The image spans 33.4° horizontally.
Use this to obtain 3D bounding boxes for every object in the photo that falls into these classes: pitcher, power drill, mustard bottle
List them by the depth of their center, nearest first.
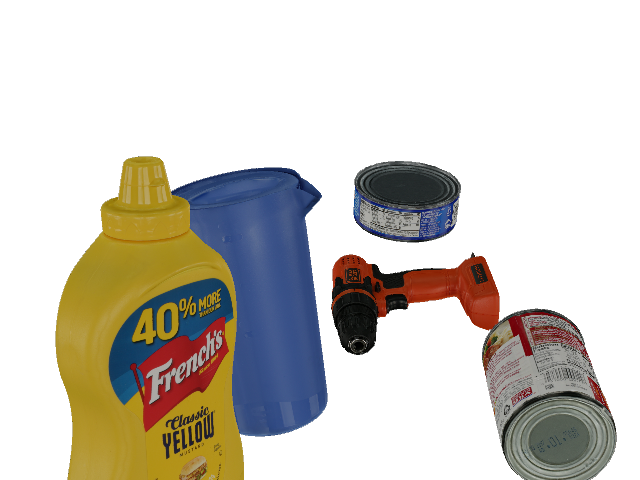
[{"bbox_3d":[-0.081,0.055,0.512,0.058,0.192,0.096,13,21,39],"label":"mustard bottle"},{"bbox_3d":[-0.075,0.059,1.022,0.144,0.243,0.149,-21,20,-32],"label":"pitcher"},{"bbox_3d":[0.105,0.069,1.219,0.187,0.057,0.184,-1,28,-1],"label":"power drill"}]

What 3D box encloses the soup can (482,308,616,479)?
[{"bbox_3d":[0.140,0.095,0.660,0.068,0.068,0.102,0,25,2],"label":"soup can"}]

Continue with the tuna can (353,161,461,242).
[{"bbox_3d":[0.069,-0.032,0.863,0.086,0.034,0.086,2,28,-1],"label":"tuna can"}]
